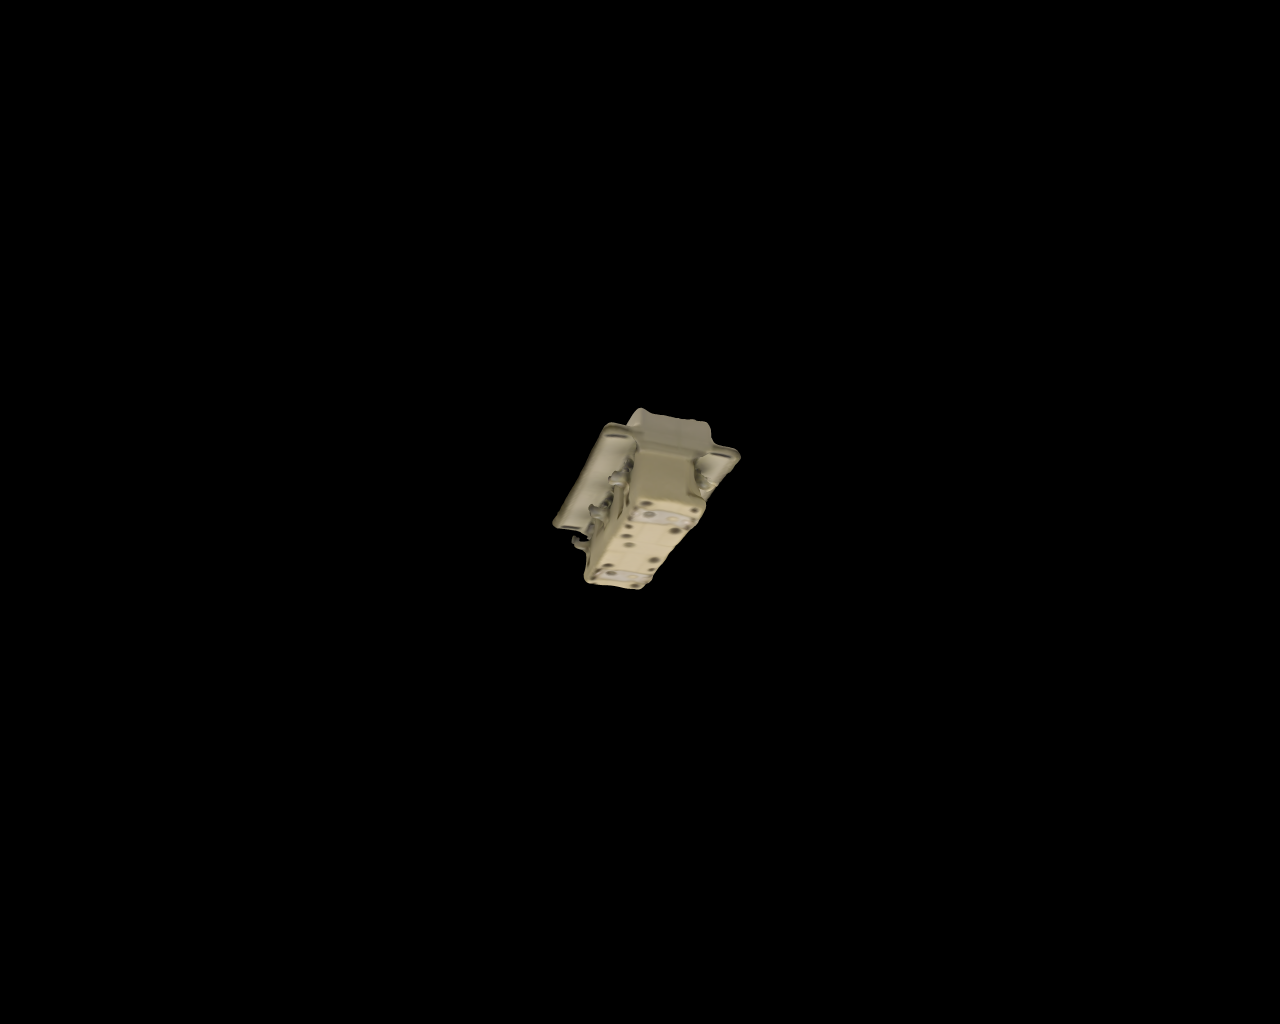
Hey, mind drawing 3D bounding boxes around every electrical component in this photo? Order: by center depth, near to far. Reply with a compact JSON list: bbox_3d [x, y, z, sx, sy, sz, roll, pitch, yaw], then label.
[{"bbox_3d":[0.001,-0.003,0.650,0.079,0.063,0.121,9,-30,-17],"label":"electrical component"}]
